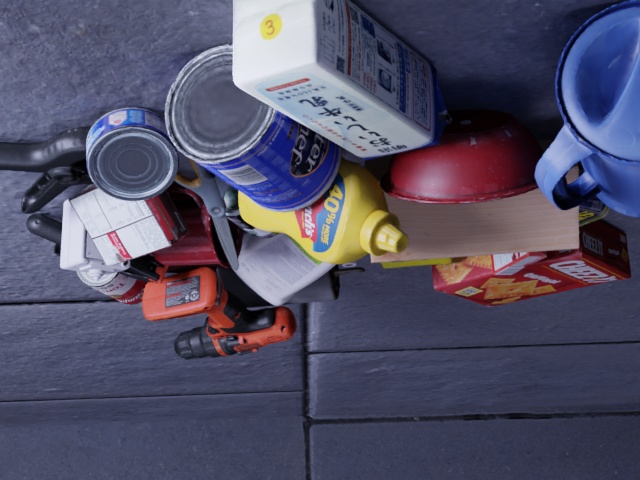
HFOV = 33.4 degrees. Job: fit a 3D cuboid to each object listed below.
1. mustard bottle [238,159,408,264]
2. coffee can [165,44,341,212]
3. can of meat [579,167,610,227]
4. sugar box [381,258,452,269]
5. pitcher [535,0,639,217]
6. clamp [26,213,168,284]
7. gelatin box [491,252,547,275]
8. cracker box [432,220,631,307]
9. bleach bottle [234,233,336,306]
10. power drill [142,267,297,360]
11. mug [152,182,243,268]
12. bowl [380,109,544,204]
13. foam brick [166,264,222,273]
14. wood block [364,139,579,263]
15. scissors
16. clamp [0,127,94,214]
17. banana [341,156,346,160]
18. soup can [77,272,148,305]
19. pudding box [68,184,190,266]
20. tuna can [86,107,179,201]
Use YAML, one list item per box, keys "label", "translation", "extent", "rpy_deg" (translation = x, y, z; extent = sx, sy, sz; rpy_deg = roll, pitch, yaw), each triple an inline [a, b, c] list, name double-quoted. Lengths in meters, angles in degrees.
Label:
- label: "mustard bottle"
  translation: [0.006, -0.031, 0.990]
  extent: [0.192, 0.096, 0.058]
  rpy_deg: [28, -162, 39]
- label: "coffee can"
  translation: [-0.054, -0.092, 0.912]
  extent: [0.103, 0.103, 0.140]
  rpy_deg: [-9, 162, 21]
- label: "can of meat"
  translation: [0.256, -0.048, 1.183]
  extent: [0.083, 0.057, 0.102]
  rpy_deg: [10, 160, -29]
- label: "sugar box"
  translation: [0.107, -0.010, 1.307]
  extent: [0.093, 0.048, 0.176]
  rpy_deg: [-6, 164, 12]
- label: "pitcher"
  translation: [0.268, -0.090, 0.911]
  extent: [0.149, 0.145, 0.242]
  rpy_deg: [2, 168, 17]
- label: "clamp"
  translation: [-0.266, 0.017, 1.296]
  extent: [0.171, 0.039, 0.120]
  rpy_deg: [22, 172, 1]
- label: "gelatin box"
  translation: [0.240, -0.003, 1.298]
  extent: [0.030, 0.073, 0.089]
  rpy_deg: [3, 162, -20]
- label: "cracker box"
  translation: [0.279, 0.029, 1.415]
  extent: [0.214, 0.072, 0.163]
  rpy_deg: [-15, 159, 35]
- label: "bleach bottle"
  translation: [-0.008, 0.002, 1.260]
  extent: [0.102, 0.068, 0.251]
  rpy_deg: [41, 146, -15]
- label: "power drill"
  translation: [-0.148, 0.102, 1.387]
  extent: [0.185, 0.057, 0.187]
  rpy_deg: [-16, 152, 22]
- label: "mug"
  translation: [-0.144, -0.021, 1.180]
  extent: [0.082, 0.093, 0.117]
  rpy_deg: [-3, 143, 18]
- label: "bowl"
  translation: [0.133, -0.083, 0.978]
  extent: [0.162, 0.055, 0.162]
  rpy_deg: [-6, -161, 2]
- label: "foam brick"
  translation: [-0.163, 0.012, 1.328]
  extent: [0.078, 0.053, 0.051]
  rpy_deg: [5, 162, -22]
- label: "wood block"
  translation: [0.151, -0.041, 1.079]
  extent: [0.206, 0.091, 0.090]
  rpy_deg: [-4, -156, 6]
- label: "scissors"
  translation: [-0.091, -0.045, 1.085]
  extent: [0.096, 0.016, 0.201]
  rpy_deg: [-20, 134, 14]
- label: "clamp"
  translation: [-0.259, -0.078, 1.044]
  extent: [0.210, 0.036, 0.164]
  rpy_deg: [-12, 159, 23]
- label: "banana"
  translation: [0.001, -0.053, 1.102]
  extent: [0.037, 0.069, 0.198]
  rpy_deg: [16, 177, -17]
- label: "soup can"
  translation: [-0.264, 0.041, 1.388]
  extent: [0.068, 0.068, 0.102]
  rpy_deg: [-7, 162, 15]
- label: "pudding box"
  translation: [-0.204, -0.026, 1.133]
  extent: [0.114, 0.090, 0.039]
  rpy_deg: [-18, -165, 38]
- label: "tuna can"
  translation: [-0.173, -0.078, 0.987]
  extent: [0.086, 0.034, 0.086]
  rpy_deg: [-5, 129, -7]
